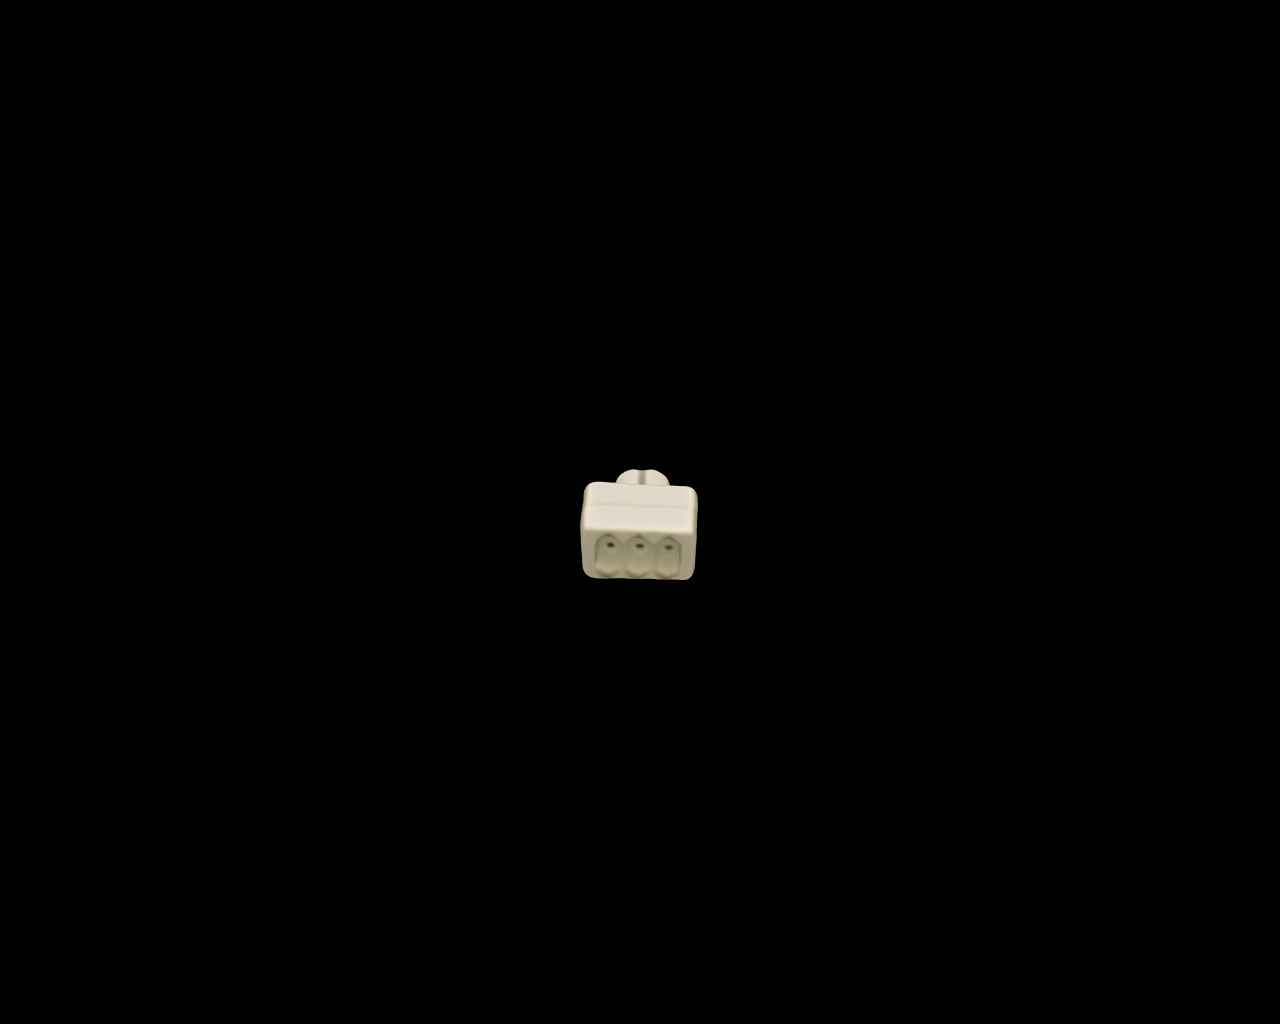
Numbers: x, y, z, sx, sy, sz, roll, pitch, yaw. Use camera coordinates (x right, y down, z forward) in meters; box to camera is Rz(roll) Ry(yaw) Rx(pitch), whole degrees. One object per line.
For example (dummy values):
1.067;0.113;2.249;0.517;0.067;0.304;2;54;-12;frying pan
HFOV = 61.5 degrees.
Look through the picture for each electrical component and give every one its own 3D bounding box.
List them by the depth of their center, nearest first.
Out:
0.001;-0.003;0.650;0.066;0.077;0.047;2;-40;2;electrical component
